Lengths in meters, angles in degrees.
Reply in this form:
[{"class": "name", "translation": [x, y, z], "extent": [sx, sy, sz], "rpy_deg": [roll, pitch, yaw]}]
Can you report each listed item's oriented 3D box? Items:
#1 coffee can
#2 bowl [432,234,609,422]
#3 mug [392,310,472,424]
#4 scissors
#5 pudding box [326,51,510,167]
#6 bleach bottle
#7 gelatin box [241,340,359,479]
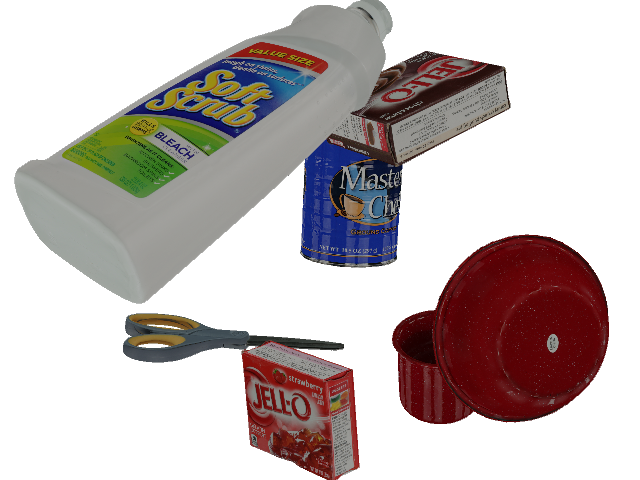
[{"class": "coffee can", "translation": [0.033, -0.052, 1.100], "extent": [0.103, 0.140, 0.103], "rpy_deg": [3, 13, -1]}, {"class": "bowl", "translation": [0.177, 0.078, 0.875], "extent": [0.162, 0.162, 0.055], "rpy_deg": [0, 7, -15]}, {"class": "mug", "translation": [0.127, 0.124, 1.080], "extent": [0.093, 0.081, 0.117], "rpy_deg": [20, 39, 33]}, {"class": "scissors", "translation": [-0.087, 0.094, 0.953], "extent": [0.202, 0.016, 0.096], "rpy_deg": [8, 18, 14]}, {"class": "pudding box", "translation": [0.068, -0.099, 0.783], "extent": [0.113, 0.039, 0.090], "rpy_deg": [-30, 30, -24]}, {"class": "bleach bottle", "translation": [-0.051, -0.073, 0.634], "extent": [0.103, 0.068, 0.250], "rpy_deg": [29, 57, 29]}, {"class": "gelatin box", "translation": [-0.015, 0.115, 0.731], "extent": [0.030, 0.073, 0.089], "rpy_deg": [-18, 21, -40]}]
